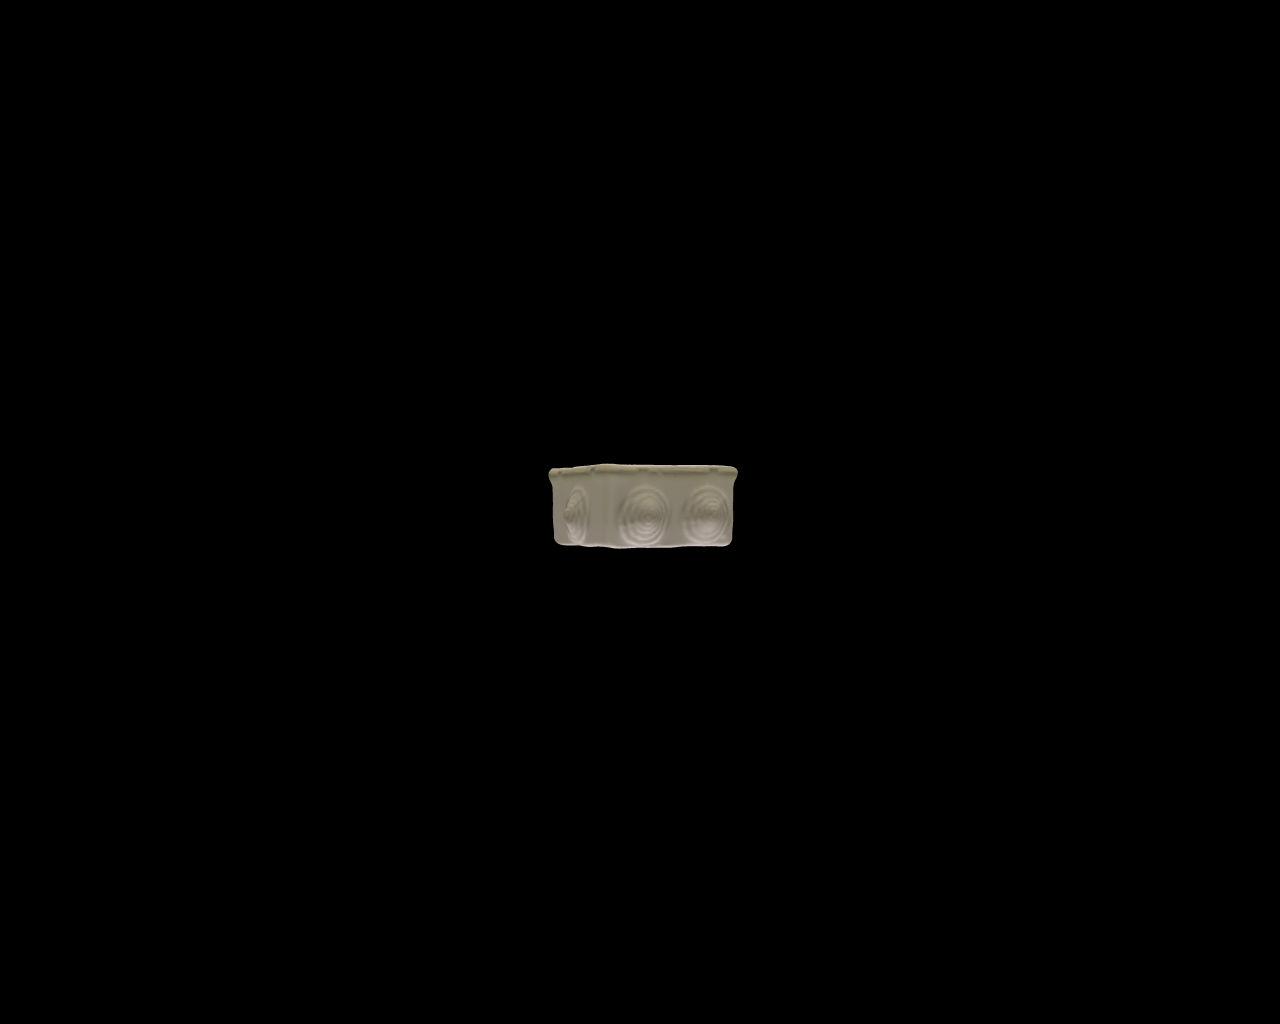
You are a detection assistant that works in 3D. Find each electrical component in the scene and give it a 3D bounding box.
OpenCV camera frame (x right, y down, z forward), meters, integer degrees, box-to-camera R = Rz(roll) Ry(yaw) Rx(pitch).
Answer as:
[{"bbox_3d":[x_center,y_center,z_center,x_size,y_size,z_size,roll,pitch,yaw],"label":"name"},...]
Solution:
[{"bbox_3d":[0.001,-0.003,0.650,0.100,0.048,0.099,0,0,-28],"label":"electrical component"}]
